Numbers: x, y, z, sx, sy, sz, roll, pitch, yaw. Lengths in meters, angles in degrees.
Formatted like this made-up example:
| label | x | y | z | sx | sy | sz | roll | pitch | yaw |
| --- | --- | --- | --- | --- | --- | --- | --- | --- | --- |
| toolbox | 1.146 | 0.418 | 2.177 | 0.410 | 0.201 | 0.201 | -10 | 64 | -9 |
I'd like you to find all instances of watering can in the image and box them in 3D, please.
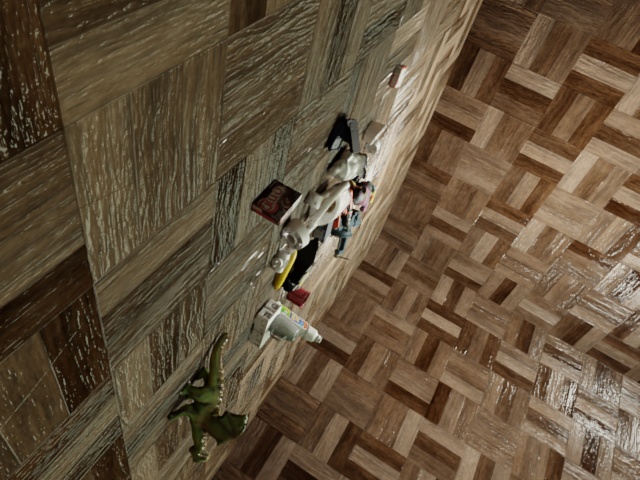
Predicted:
| label | x | y | z | sx | sy | sz | roll | pitch | yaw |
| --- | --- | --- | --- | --- | --- | --- | --- | --- | --- |
| watering can | 0.006 | -0.098 | 1.940 | 0.342 | 0.104 | 0.227 | -50 | 176 | 24 |

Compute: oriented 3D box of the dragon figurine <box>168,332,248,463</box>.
| label | x | y | z | sx | sy | sz | roll | pitch | yaw |
| --- | --- | --- | --- | --- | --- | --- | --- | --- | --- |
| dragon figurine | -0.330 | 0.531 | 1.655 | 0.409 | 0.244 | 0.122 | -59 | 164 | 5 |

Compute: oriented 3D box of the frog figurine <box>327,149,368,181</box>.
| label | x | y | z | sx | sy | sz | roll | pitch | yaw |
| --- | --- | --- | --- | --- | --- | --- | --- | --- | --- |
| frog figurine | 0.090 | -0.275 | 1.915 | 0.160 | 0.124 | 0.134 | -14 | 157 | -22 |
